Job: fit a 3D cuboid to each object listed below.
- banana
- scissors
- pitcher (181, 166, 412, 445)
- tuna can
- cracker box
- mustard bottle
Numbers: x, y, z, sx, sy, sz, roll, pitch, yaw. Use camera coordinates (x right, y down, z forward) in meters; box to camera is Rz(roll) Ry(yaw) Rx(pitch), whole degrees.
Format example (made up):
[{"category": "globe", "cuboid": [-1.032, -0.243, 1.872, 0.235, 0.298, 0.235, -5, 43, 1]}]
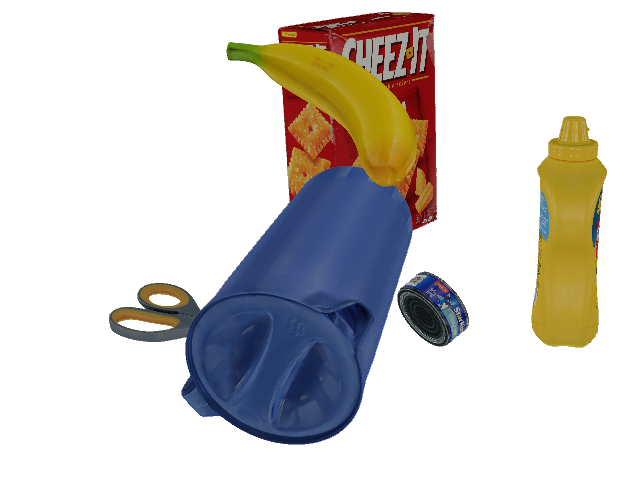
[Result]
[{"category": "banana", "cuboid": [0.013, -0.083, 0.668, 0.069, 0.037, 0.198, -18, 36, -25]}, {"category": "scissors", "cuboid": [-0.102, 0.077, 1.037, 0.201, 0.016, 0.096, 4, 31, -1]}, {"category": "pitcher", "cuboid": [-0.011, 0.042, 0.853, 0.149, 0.145, 0.242, 11, 32, 12]}, {"category": "tuna can", "cuboid": [0.130, 0.081, 1.242, 0.033, 0.086, 0.086, -37, 17, -24]}, {"category": "cracker box", "cuboid": [0.043, -0.104, 1.023, 0.072, 0.214, 0.163, 11, 22, 39]}, {"category": "mustard bottle", "cuboid": [0.214, -0.012, 0.920, 0.058, 0.192, 0.096, 2, 18, 13]}]
